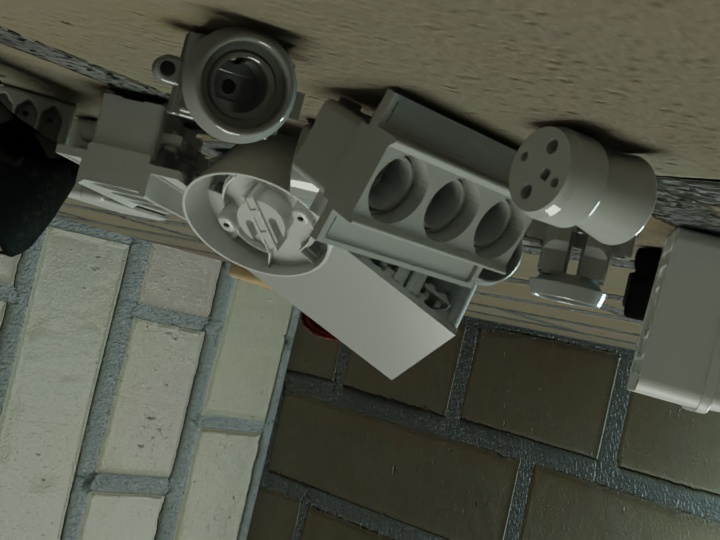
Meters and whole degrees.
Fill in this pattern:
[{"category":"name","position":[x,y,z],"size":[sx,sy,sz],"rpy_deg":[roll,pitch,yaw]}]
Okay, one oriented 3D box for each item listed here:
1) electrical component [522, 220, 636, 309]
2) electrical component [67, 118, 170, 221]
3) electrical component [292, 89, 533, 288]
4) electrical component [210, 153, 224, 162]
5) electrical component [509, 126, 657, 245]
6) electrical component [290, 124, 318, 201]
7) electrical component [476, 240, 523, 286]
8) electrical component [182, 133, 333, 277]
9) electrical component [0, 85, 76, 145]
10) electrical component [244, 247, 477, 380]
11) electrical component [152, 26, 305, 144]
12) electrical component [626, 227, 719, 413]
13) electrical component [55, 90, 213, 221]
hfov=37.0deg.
[{"category":"electrical component","position":[0.156,-0.005,0.785],"size":[0.078,0.057,0.058],"rpy_deg":[13,177,11]},{"category":"electrical component","position":[-0.191,-0.080,0.851],"size":[0.061,0.061,0.096],"rpy_deg":[11,176,31]},{"category":"electrical component","position":[0.030,-0.043,0.554],"size":[0.121,0.078,0.063],"rpy_deg":[16,-163,-45]},{"category":"electrical component","position":[-0.090,-0.066,0.848],"size":[0.062,0.043,0.043],"rpy_deg":[14,177,-36]},{"category":"electrical component","position":[0.104,-0.039,0.502],"size":[0.055,0.045,0.045],"rpy_deg":[16,176,-32]},{"category":"electrical component","position":[0.002,-0.055,0.650],"size":[0.077,0.043,0.079],"rpy_deg":[13,177,5]},{"category":"electrical component","position":[0.088,-0.019,0.829],"size":[0.078,0.058,0.057],"rpy_deg":[15,179,-24]},{"category":"electrical component","position":[-0.059,-0.039,0.700],"size":[0.099,0.064,0.099],"rpy_deg":[14,133,16]},{"category":"electrical component","position":[-0.253,-0.105,0.800],"size":[0.066,0.047,0.077],"rpy_deg":[14,176,-21]},{"category":"electrical component","position":[0.000,0.000,0.802],"size":[0.150,0.061,0.089],"rpy_deg":[38,139,-9]},{"category":"electrical component","position":[-0.054,-0.079,0.463],"size":[0.066,0.048,0.055],"rpy_deg":[14,-176,-18]},{"category":"electrical component","position":[0.221,0.035,0.710],"size":[0.057,0.113,0.078],"rpy_deg":[15,177,10]},{"category":"electrical component","position":[-0.143,-0.075,0.722],"size":[0.079,0.063,0.121],"rpy_deg":[13,177,5]}]
